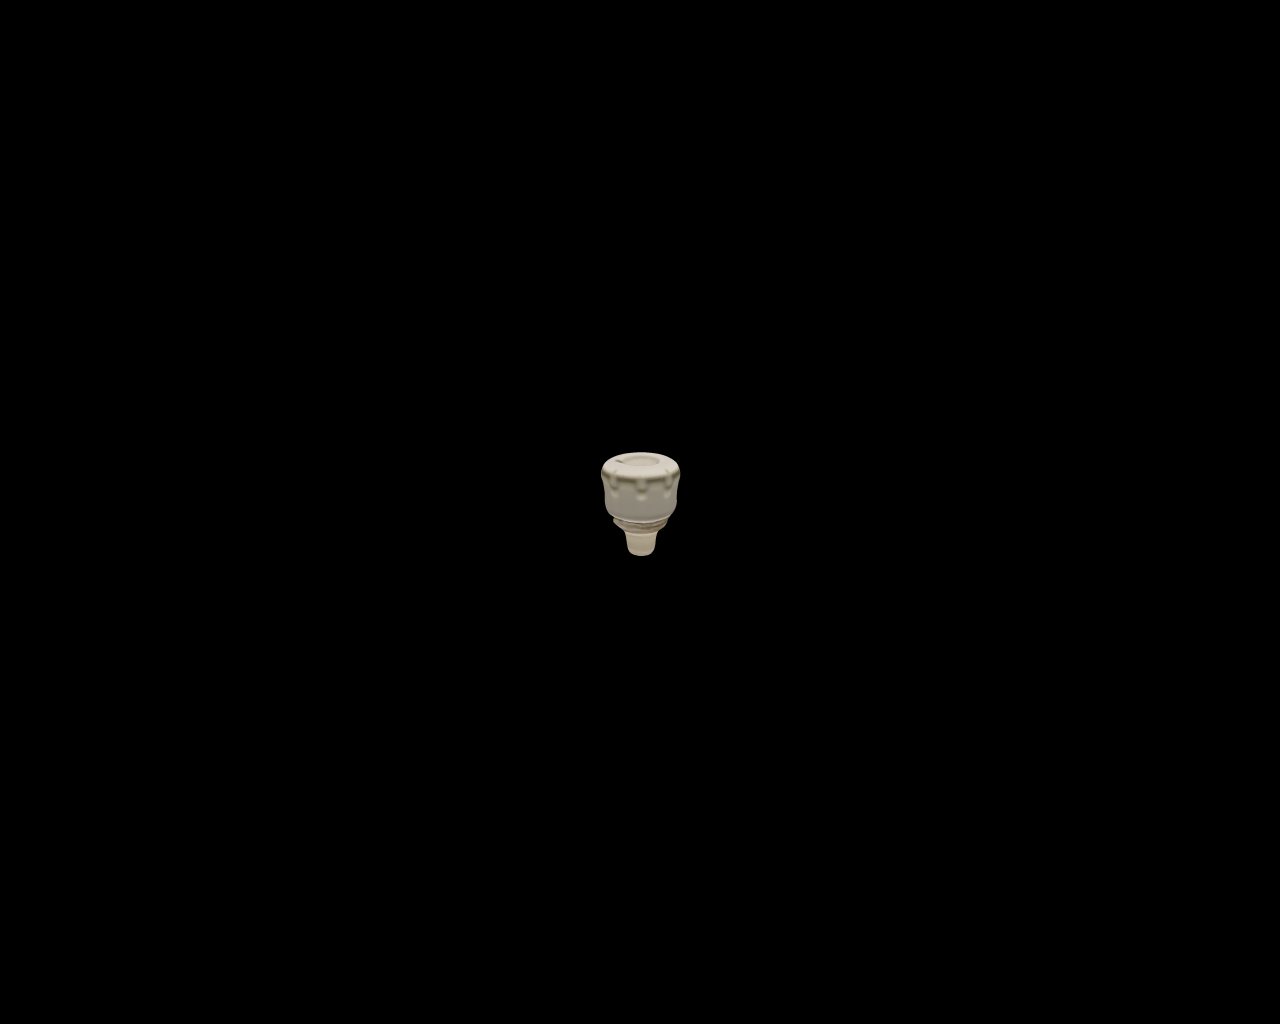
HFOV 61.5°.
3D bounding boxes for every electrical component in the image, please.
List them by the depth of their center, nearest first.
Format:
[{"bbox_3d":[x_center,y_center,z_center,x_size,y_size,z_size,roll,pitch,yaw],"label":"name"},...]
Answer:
[{"bbox_3d":[0.001,-0.003,0.650,0.048,0.062,0.048,0,19,0],"label":"electrical component"}]
